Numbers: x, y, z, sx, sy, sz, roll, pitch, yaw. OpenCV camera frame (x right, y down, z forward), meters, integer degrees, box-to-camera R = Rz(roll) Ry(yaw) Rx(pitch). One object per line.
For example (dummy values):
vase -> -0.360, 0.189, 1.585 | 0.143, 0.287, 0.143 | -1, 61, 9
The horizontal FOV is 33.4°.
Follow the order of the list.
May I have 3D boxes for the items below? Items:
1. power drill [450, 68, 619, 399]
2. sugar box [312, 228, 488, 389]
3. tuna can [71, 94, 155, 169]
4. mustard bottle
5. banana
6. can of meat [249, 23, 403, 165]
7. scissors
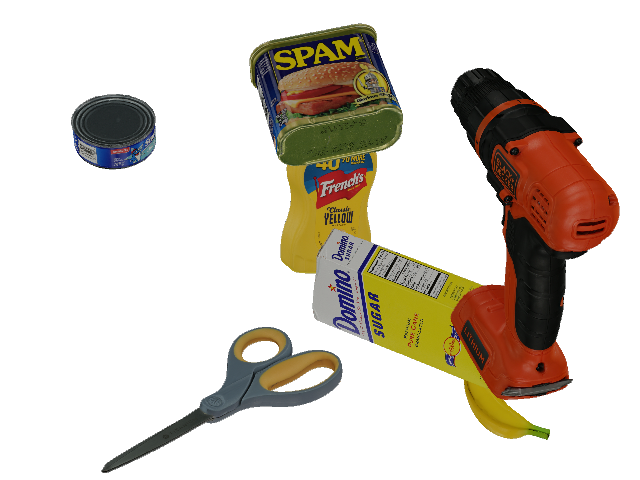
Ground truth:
power drill -> 0.127, -0.003, 0.712 | 0.057, 0.188, 0.184 | -9, 36, -11
sugar box -> 0.080, 0.061, 0.951 | 0.176, 0.093, 0.048 | 19, 49, 14
tuna can -> -0.213, -0.113, 1.106 | 0.086, 0.034, 0.086 | 3, 45, -3
mustard bottle -> 0.011, -0.064, 1.108 | 0.096, 0.192, 0.058 | -5, 21, -24
banana -> 0.206, 0.184, 1.276 | 0.069, 0.037, 0.198 | 9, 23, -15
can of meat -> 0.005, -0.109, 0.809 | 0.102, 0.084, 0.057 | -12, -30, -8
scissors -> -0.079, 0.109, 0.779 | 0.201, 0.016, 0.096 | -14, 35, -27
